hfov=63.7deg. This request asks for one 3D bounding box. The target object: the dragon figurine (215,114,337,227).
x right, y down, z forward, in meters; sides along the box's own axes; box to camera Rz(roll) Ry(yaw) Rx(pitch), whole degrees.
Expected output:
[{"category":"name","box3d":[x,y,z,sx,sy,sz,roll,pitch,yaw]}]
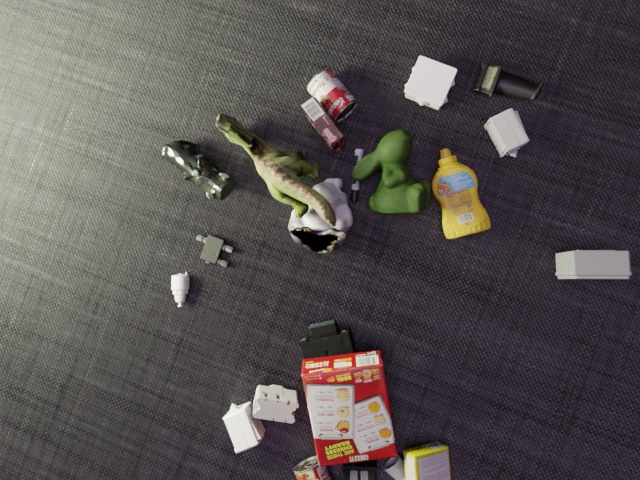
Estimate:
[{"category":"dragon figurine","box3d":[-0.113,-0.161,1.033,0.240,0.416,0.122,32,97,-28]}]

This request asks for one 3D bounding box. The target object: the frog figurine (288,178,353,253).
[{"category":"frog figurine","box3d":[0.003,-0.057,1.130,0.137,0.120,0.163,-6,50,15]}]
